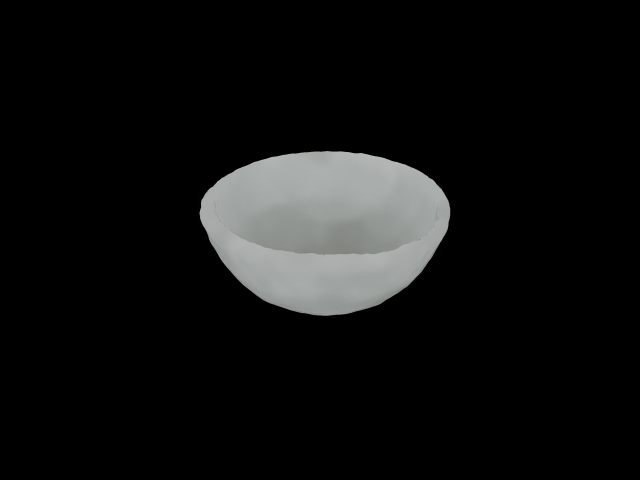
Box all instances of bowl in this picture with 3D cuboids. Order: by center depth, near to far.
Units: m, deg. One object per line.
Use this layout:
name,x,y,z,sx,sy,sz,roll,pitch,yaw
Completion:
bowl,0.004,0.001,0.400,0.167,0.075,0.167,0,31,0
